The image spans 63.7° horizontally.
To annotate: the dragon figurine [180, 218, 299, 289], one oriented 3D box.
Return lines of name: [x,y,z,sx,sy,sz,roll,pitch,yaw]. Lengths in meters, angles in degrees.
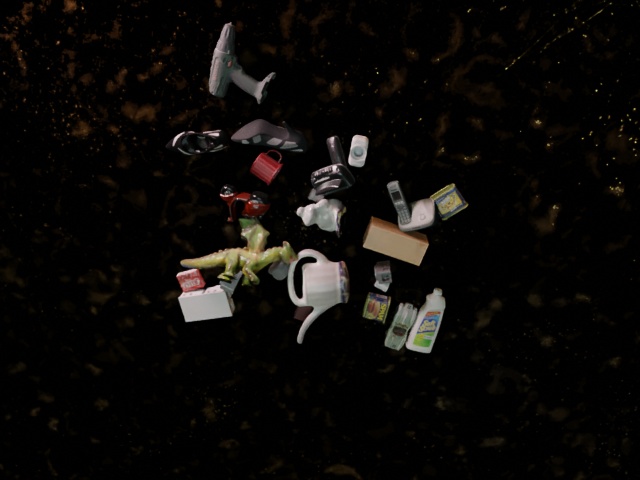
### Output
dragon figurine: [-0.280,0.034,1.836,0.411,0.246,0.120,15,-16,11]

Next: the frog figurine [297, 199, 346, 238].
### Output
frog figurine: [0.005,-0.089,1.777,0.160,0.125,0.135,16,-24,14]

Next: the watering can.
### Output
watering can: [0.000,0.201,1.866,0.224,0.345,0.105,-4,9,0]
